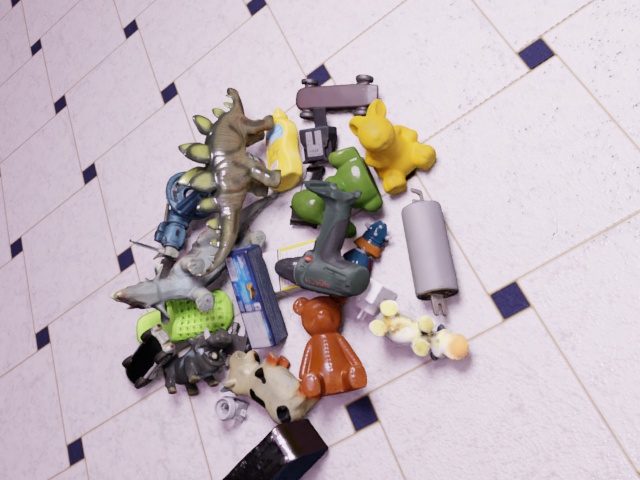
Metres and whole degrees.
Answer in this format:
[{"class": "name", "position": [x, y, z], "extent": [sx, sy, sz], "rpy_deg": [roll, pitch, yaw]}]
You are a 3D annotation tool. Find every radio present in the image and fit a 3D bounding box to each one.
[{"class": "radio", "position": [-0.103, 0.427, 0.966], "extent": [0.229, 0.131, 0.073], "rpy_deg": [-48, 61, 8]}]

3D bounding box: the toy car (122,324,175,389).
[{"class": "toy car", "position": [-0.374, 0.256, 1.175], "extent": [0.073, 0.056, 0.201], "rpy_deg": [52, 125, 15]}]

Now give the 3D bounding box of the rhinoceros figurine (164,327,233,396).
[{"class": "rhinoceros figurine", "position": [-0.252, 0.253, 1.126], "extent": [0.190, 0.073, 0.112], "rpy_deg": [-39, 48, 29]}]

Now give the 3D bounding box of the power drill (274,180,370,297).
[{"class": "power drill", "position": [-0.002, -0.003, 0.982], "extent": [0.232, 0.086, 0.207], "rpy_deg": [20, 102, 45]}]

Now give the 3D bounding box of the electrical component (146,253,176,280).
[{"class": "electrical component", "position": [-0.364, 0.075, 1.269], "extent": [0.078, 0.045, 0.102], "rpy_deg": [14, 81, 33]}]

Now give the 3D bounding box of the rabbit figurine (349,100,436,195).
[{"class": "rabbit figurine", "position": [0.126, -0.190, 1.015], "extent": [0.122, 0.173, 0.162], "rpy_deg": [-34, 66, 20]}]

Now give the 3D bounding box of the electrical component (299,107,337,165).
[{"class": "electrical component", "position": [-0.002, -0.222, 1.145], "extent": [0.075, 0.048, 0.119], "rpy_deg": [2, 100, 28]}]

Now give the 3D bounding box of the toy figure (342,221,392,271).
[{"class": "toy figure", "position": [0.079, 0.030, 1.037], "extent": [0.154, 0.064, 0.058], "rpy_deg": [-55, 20, -3]}]

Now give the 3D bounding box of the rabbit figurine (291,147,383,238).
[{"class": "rabbit figurine", "position": [0.032, -0.078, 1.069], "extent": [0.170, 0.121, 0.159], "rpy_deg": [-25, 82, 13]}]

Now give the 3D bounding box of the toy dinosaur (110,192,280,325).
[{"class": "toy dinosaur", "position": [-0.248, 0.041, 1.157], "extent": [0.192, 0.131, 0.405], "rpy_deg": [-5, 32, 47]}]

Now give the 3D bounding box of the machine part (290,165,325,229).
[{"class": "machine part", "position": [-0.022, -0.094, 1.143], "extent": [0.084, 0.039, 0.139], "rpy_deg": [9, 80, 35]}]

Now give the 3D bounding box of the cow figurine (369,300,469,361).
[{"class": "cow figurine", "position": [0.172, 0.165, 0.933], "extent": [0.167, 0.098, 0.068], "rpy_deg": [22, 81, 13]}]

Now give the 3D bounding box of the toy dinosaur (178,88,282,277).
[{"class": "toy dinosaur", "position": [-0.187, -0.140, 1.103], "extent": [0.105, 0.198, 0.471], "rpy_deg": [130, 139, -52]}]

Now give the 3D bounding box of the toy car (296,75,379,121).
[{"class": "toy car", "position": [0.037, -0.308, 1.169], "extent": [0.202, 0.053, 0.089], "rpy_deg": [4, 92, 29]}]

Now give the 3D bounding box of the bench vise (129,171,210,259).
[{"class": "bench vise", "position": [-0.300, -0.074, 1.213], "extent": [0.240, 0.129, 0.224], "rpy_deg": [-31, 32, 49]}]

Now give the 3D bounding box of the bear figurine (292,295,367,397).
[{"class": "bear figurine", "position": [0.013, 0.184, 0.988], "extent": [0.120, 0.132, 0.196], "rpy_deg": [-6, 73, -3]}]

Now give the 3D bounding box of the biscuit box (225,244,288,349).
[{"class": "biscuit box", "position": [-0.128, 0.111, 1.072], "extent": [0.059, 0.063, 0.202], "rpy_deg": [-13, 96, 25]}]

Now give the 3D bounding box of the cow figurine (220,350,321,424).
[{"class": "cow figurine", "position": [-0.107, 0.285, 1.045], "extent": [0.195, 0.085, 0.127], "rpy_deg": [37, 87, 31]}]

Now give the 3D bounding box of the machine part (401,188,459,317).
[{"class": "machine part", "position": [0.196, 0.019, 0.966], "extent": [0.079, 0.079, 0.243], "rpy_deg": [-17, 66, 23]}]

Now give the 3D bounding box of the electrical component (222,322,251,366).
[{"class": "electrical component", "position": [-0.173, 0.222, 1.133], "extent": [0.063, 0.021, 0.094], "rpy_deg": [6, 77, 29]}]
